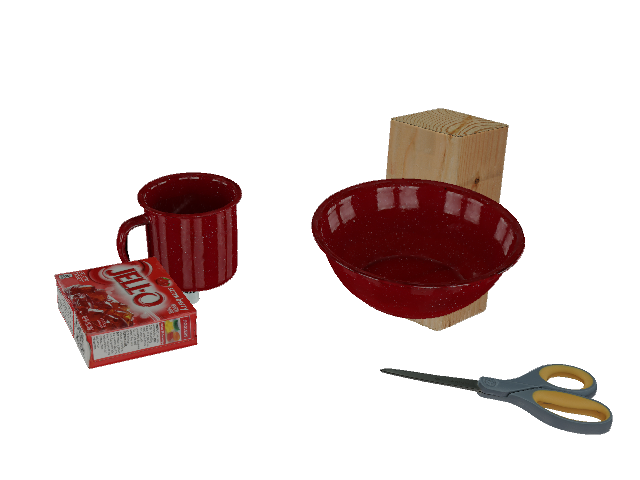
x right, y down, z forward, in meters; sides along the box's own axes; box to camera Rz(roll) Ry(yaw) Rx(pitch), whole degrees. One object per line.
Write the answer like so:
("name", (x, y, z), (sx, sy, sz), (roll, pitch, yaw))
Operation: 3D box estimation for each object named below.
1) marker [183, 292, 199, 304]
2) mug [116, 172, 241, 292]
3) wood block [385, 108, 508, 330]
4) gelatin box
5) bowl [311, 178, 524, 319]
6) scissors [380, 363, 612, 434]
("marker", (-0.149, 0.017, 1.195), (0.020, 0.121, 0.020), (-1, 33, 0))
("mug", (-0.127, -0.004, 0.962), (0.117, 0.081, 0.093), (-16, 32, -28))
("wood block", (0.125, -0.024, 1.114), (0.090, 0.206, 0.090), (21, 26, 39))
("gelatin box", (-0.130, 0.045, 0.709), (0.073, 0.030, 0.089), (-10, 28, -23))
("bowl", (0.072, 0.012, 0.819), (0.162, 0.055, 0.162), (2, 31, -1))
("scissors", (0.162, 0.124, 0.955), (0.202, 0.016, 0.096), (17, 29, 16))
